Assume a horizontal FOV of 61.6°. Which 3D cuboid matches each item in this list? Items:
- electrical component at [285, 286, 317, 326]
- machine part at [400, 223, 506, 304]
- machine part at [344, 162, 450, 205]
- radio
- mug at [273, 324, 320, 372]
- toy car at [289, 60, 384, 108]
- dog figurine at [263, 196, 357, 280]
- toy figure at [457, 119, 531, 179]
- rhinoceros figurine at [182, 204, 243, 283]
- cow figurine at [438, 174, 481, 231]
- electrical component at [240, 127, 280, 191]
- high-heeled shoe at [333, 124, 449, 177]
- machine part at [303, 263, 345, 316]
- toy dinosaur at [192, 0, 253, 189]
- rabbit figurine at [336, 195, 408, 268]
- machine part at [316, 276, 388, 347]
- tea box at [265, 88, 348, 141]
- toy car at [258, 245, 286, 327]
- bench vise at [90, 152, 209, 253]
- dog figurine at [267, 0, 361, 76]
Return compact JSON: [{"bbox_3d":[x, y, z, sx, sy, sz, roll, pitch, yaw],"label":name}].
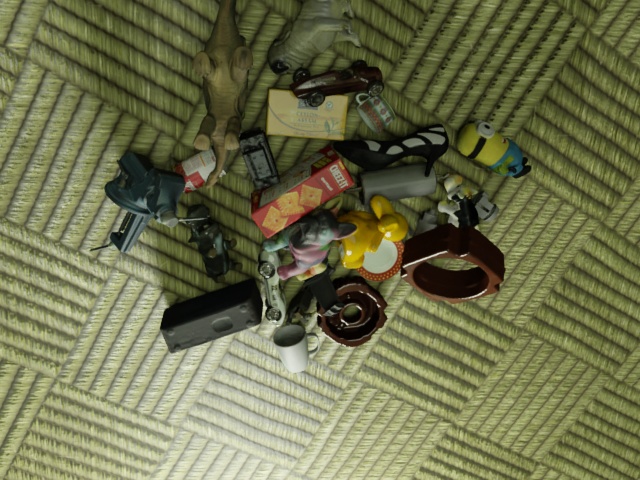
[{"bbox_3d":[-0.039,0.158,1.285,0.045,0.102,0.078,39,124,-14],"label":"electrical component"},{"bbox_3d":[0.304,0.057,1.239,0.201,0.087,0.201,34,142,-28],"label":"machine part"},{"bbox_3d":[0.173,-0.128,1.220,0.243,0.079,0.079,-10,110,-5],"label":"machine part"},{"bbox_3d":[-0.248,0.175,1.241,0.230,0.131,0.073,-20,109,0],"label":"radio"},{"bbox_3d":[-0.054,0.270,1.332,0.110,0.081,0.107,-15,122,-9],"label":"mug"},{"bbox_3d":[0.037,-0.326,1.102,0.202,0.089,0.053,-14,148,-21],"label":"toy car"},{"bbox_3d":[-0.002,-0.004,1.160,0.219,0.191,0.108,-34,68,32],"label":"dog figurine"},{"bbox_3d":[0.395,-0.200,1.222,0.180,0.082,0.089,33,100,-19],"label":"toy figure"},{"bbox_3d":[-0.243,0.007,1.202,0.073,0.112,0.190,-35,129,-27],"label":"rhinoceros figurine"},{"bbox_3d":[0.329,-0.066,1.243,0.068,0.098,0.167,-20,115,-30],"label":"cow figurine"},{"bbox_3d":[-0.128,-0.171,1.136,0.058,0.134,0.114,-20,112,1],"label":"electrical component"},{"bbox_3d":[0.162,-0.223,1.186,0.249,0.086,0.145,16,68,-3],"label":"high-heeled shoe"},{"bbox_3d":[0.010,0.111,1.261,0.084,0.139,0.039,-26,152,4],"label":"machine part"},{"bbox_3d":[-0.184,-0.329,1.039,0.105,0.199,0.470,9,107,-9],"label":"toy dinosaur"},{"bbox_3d":[0.121,-0.031,1.210,0.173,0.122,0.162,-7,148,-15],"label":"rabbit figurine"},{"bbox_3d":[0.077,0.175,1.324,0.179,0.056,0.179,-2,110,-6],"label":"machine part"},{"bbox_3d":[-0.030,-0.269,1.149,0.170,0.068,0.098,2,109,-7],"label":"tea box"},{"bbox_3d":[-0.111,0.107,1.265,0.056,0.073,0.201,-8,110,-4],"label":"toy car"},{"bbox_3d":[-0.376,-0.060,1.123,0.224,0.129,0.240,43,112,20],"label":"bench vise"},{"bbox_3d":[-0.030,-0.437,1.085,0.191,0.121,0.172,-13,75,16],"label":"dog figurine"}]
